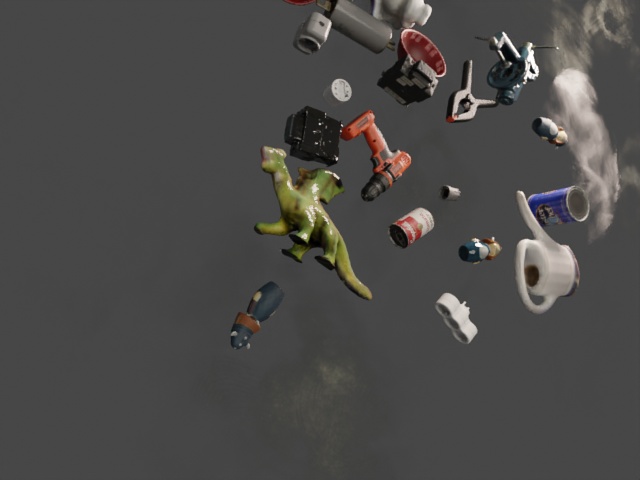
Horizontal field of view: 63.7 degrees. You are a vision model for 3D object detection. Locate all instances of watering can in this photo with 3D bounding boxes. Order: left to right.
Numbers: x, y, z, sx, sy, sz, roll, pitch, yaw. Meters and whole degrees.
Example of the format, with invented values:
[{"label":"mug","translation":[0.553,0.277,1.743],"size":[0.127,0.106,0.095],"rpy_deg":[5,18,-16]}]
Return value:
[{"label":"watering can","translation":[0.644,0.039,1.489],"size":[0.224,0.103,0.351],"rpy_deg":[8,78,-29]}]

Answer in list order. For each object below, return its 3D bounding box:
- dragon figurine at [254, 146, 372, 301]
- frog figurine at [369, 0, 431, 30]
[{"label":"dragon figurine","translation":[0.004,-0.058,1.160],"size":[0.405,0.121,0.248],"rpy_deg":[38,57,-28]},{"label":"frog figurine","translation":[0.214,-0.613,1.329],"size":[0.125,0.160,0.135],"rpy_deg":[-42,142,-57]}]
